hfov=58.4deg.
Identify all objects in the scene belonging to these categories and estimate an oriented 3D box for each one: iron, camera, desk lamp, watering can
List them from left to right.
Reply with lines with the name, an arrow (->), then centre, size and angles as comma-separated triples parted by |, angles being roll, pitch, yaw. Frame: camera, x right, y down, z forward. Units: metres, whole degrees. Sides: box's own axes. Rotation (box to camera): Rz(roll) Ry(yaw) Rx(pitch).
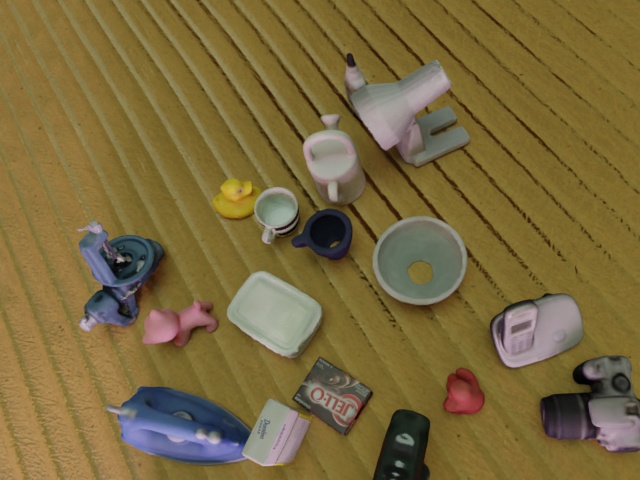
iron -> -0.231, 0.320, 0.976 | 0.257, 0.142, 0.119 | 9, 70, 16
watering can -> 0.022, -0.158, 1.094 | 0.101, 0.194, 0.172 | -25, 64, 1
desk lamp -> 0.172, -0.236, 1.084 | 0.203, 0.214, 0.117 | -25, 64, 1
camera -> 0.416, 0.254, 0.886 | 0.136, 0.101, 0.143 | -5, 66, 10

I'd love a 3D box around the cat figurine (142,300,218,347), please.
cat figurine -> -0.269, 0.151, 1.069 | 0.128, 0.118, 0.067 | -30, 64, -1

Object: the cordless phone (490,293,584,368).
cordless phone -> 0.348, 0.129, 0.907 | 0.147, 0.185, 0.094 | -23, 64, 2

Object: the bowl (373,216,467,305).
bowl -> 0.181, 0.046, 1.039 | 0.167, 0.075, 0.167 | -4, 67, 10

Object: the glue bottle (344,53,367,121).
glue bottle -> 0.074, -0.317, 1.162 | 0.037, 0.173, 0.078 | -28, 64, 0

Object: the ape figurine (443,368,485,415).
ape figurine -> 0.231, 0.248, 0.933 | 0.078, 0.092, 0.076 | -45, 66, -8

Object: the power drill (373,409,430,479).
power drill -> 0.114, 0.372, 0.841 | 0.075, 0.209, 0.230 | 10, 70, 16

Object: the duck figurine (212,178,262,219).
duck figurine -> -0.175, -0.093, 1.169 | 0.104, 0.086, 0.077 | -13, 65, 7

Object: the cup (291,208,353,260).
cup -> 0.010, 0.004, 1.083 | 0.117, 0.095, 0.091 | -17, 65, 5

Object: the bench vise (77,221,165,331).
bench vise -> -0.388, 0.067, 1.073 | 0.121, 0.220, 0.207 | 4, 68, 14
